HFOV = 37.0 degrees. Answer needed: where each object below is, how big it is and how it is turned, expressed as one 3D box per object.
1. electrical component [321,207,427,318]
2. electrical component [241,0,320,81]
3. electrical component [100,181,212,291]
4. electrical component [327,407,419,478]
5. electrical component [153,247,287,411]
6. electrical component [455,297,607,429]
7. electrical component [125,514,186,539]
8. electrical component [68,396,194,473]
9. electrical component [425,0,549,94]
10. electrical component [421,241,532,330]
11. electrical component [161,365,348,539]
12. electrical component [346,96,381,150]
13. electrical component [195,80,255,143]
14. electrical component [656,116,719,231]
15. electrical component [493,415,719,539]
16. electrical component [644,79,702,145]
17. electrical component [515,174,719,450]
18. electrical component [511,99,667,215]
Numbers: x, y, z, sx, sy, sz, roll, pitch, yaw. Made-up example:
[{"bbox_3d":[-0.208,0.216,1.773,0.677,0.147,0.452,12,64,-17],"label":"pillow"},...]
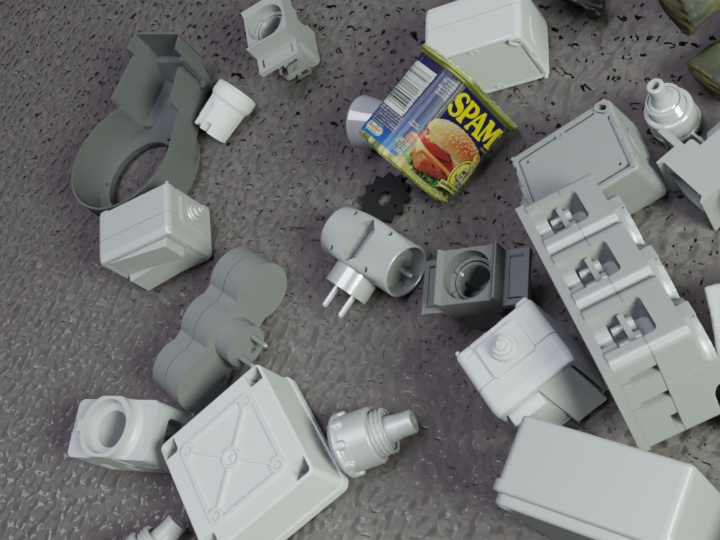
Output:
[{"bbox_3d":[0.000,0.000,0.834,0.077,0.043,0.079,33,88,39],"label":"electrical component"},{"bbox_3d":[-0.070,-0.207,0.967,0.042,0.064,0.081,-24,57,21],"label":"electrical component"},{"bbox_3d":[-0.176,-0.029,0.952,0.096,0.062,0.061,-22,58,24],"label":"electrical component"},{"bbox_3d":[0.011,0.118,0.772,0.062,0.048,0.048,-22,57,15],"label":"electrical component"},{"bbox_3d":[-0.103,0.054,0.871,0.074,0.052,0.138,30,86,39],"label":"electrical component"},{"bbox_3d":[0.112,0.067,0.694,0.062,0.096,0.061,-40,56,11],"label":"electrical component"},{"bbox_3d":[-0.163,0.219,0.837,0.062,0.048,0.048,-48,51,-4],"label":"electrical component"},{"bbox_3d":[-0.191,0.136,0.887,0.089,0.056,0.050,-4,66,32],"label":"electrical component"},{"bbox_3d":[0.094,-0.179,0.847,0.096,0.062,0.061,-12,62,29],"label":"electrical component"},{"bbox_3d":[0.087,0.013,0.758,0.081,0.064,0.042,-7,65,31],"label":"electrical component"},{"bbox_3d":[-0.080,0.147,0.808,0.109,0.056,0.108,-41,52,11],"label":"electrical component"},{"bbox_3d":[0.023,-0.118,0.875,0.055,0.045,0.045,11,74,36],"label":"electrical component"},{"bbox_3d":[-0.125,-0.146,0.991,0.046,0.040,0.040,-54,51,8],"label":"electrical component"},{"bbox_3d":[0.240,-0.069,0.712,0.064,0.042,0.081,-41,53,6],"label":"electrical component"},{"bbox_3d":[0.151,0.137,0.628,0.109,0.109,0.056,13,73,37],"label":"electrical component"},{"bbox_3d":[0.211,-0.111,0.737,0.035,0.061,0.035,-14,61,27],"label":"electrical component"},{"bbox_3d":[0.162,0.021,0.666,0.062,0.089,0.150,-27,42,8],"label":"electrical component"},{"bbox_3d":[0.156,-0.061,0.754,0.096,0.061,0.061,-32,55,26],"label":"electrical component"}]
